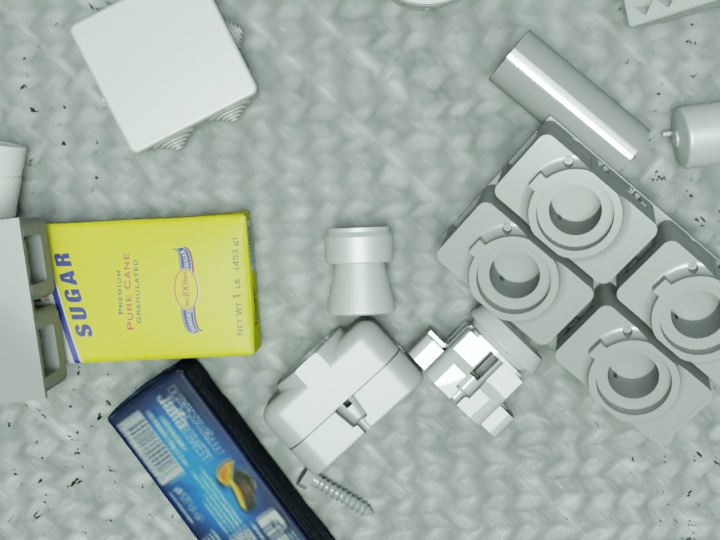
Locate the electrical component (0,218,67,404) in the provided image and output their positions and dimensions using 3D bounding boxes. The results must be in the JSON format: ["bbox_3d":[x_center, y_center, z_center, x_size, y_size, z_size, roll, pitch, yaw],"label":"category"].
[{"bbox_3d":[-0.280,0.031,0.646,0.186,0.060,0.105,-7,94,0],"label":"electrical component"}]

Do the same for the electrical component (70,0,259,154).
[{"bbox_3d":[-0.121,-0.131,0.684,0.100,0.048,0.099,-26,93,2],"label":"electrical component"}]

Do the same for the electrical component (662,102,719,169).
[{"bbox_3d":[0.236,-0.088,0.688,0.078,0.040,0.040,-8,94,1],"label":"electrical component"}]

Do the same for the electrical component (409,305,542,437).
[{"bbox_3d":[0.079,0.059,0.692,0.078,0.058,0.057,44,96,-2],"label":"electrical component"}]

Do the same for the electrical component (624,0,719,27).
[{"bbox_3d":[0.219,-0.187,0.670,0.076,0.083,0.047,-15,95,-37],"label":"electrical component"}]

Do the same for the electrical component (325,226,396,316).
[{"bbox_3d":[0.000,0.000,0.694,0.045,0.045,0.055,-2,93,1],"label":"electrical component"}]

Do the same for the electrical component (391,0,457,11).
[{"bbox_3d":[0.041,-0.204,0.677,0.080,0.051,0.080,0,94,1],"label":"electrical component"}]

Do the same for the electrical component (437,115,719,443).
[{"bbox_3d":[0.152,0.008,0.669,0.186,0.060,0.105,40,112,-3],"label":"electrical component"}]

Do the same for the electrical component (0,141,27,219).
[{"bbox_3d":[-0.244,-0.059,0.689,0.055,0.055,0.047,8,97,0],"label":"electrical component"}]

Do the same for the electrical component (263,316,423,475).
[{"bbox_3d":[-0.014,0.077,0.695,0.095,0.053,0.059,-42,93,3],"label":"electrical component"}]
